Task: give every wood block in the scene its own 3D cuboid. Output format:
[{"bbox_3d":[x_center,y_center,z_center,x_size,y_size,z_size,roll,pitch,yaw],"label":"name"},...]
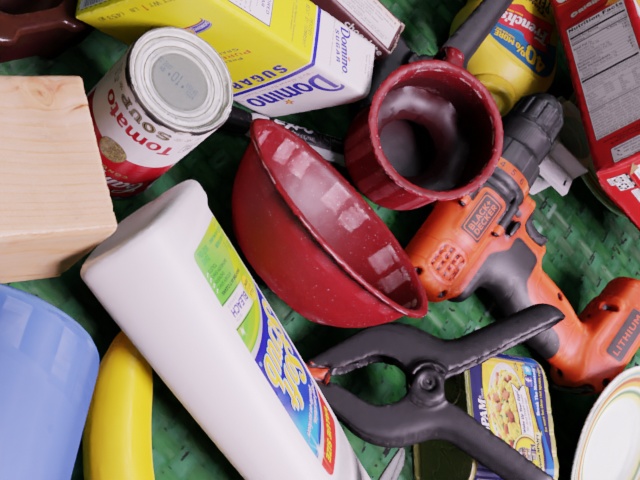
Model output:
[{"bbox_3d":[-0.221,-0.024,0.533,0.205,0.090,0.091,-7,75,-38],"label":"wood block"}]

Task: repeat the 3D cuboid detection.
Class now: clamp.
[{"bbox_3d":[0.065,-0.130,0.798,0.164,0.036,0.210,11,77,-8],"label":"clamp"},{"bbox_3d":[0.075,0.084,0.672,0.171,0.039,0.120,14,66,6],"label":"clamp"}]

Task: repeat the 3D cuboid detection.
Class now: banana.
[{"bbox_3d":[-0.096,0.147,0.586,0.069,0.037,0.198,-10,77,-54],"label":"banana"}]

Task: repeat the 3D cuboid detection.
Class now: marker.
[{"bbox_3d":[-0.023,-0.072,0.739,0.120,0.020,0.020,14,63,-30],"label":"marker"}]

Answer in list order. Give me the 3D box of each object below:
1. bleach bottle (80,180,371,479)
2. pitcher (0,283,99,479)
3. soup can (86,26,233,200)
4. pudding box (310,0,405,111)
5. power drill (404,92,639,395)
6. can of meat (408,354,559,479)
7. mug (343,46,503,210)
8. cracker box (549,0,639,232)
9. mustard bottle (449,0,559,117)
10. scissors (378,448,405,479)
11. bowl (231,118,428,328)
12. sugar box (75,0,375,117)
[{"bbox_3d":[-0.035,0.091,0.626,0.251,0.068,0.102,56,16,-13],"label":"bleach bottle"},{"bbox_3d":[-0.184,0.135,0.461,0.145,0.149,0.242,24,55,-18],"label":"pitcher"},{"bbox_3d":[-0.103,-0.073,0.629,0.068,0.102,0.068,14,64,-31],"label":"soup can"},{"bbox_3d":[-0.012,-0.154,0.736,0.113,0.090,0.039,38,53,-17],"label":"pudding box"},{"bbox_3d":[0.167,0.009,0.788,0.187,0.057,0.184,42,75,-13],"label":"power drill"},{"bbox_3d":[0.112,0.125,0.726,0.083,0.058,0.102,12,65,-33],"label":"can of meat"},{"bbox_3d":[0.068,-0.077,0.724,0.093,0.082,0.117,20,77,-12],"label":"mug"},{"bbox_3d":[0.257,-0.099,0.837,0.164,0.072,0.213,38,36,-40],"label":"cracker box"},{"bbox_3d":[0.154,-0.166,0.880,0.096,0.058,0.191,35,55,-20],"label":"mustard bottle"},{"bbox_3d":[0.010,0.215,0.575,0.201,0.016,0.096,-42,100,-29],"label":"scissors"},{"bbox_3d":[-0.004,0.001,0.670,0.162,0.055,0.162,44,16,-16],"label":"bowl"},{"bbox_3d":[-0.053,-0.127,0.658,0.176,0.094,0.048,25,67,-48],"label":"sugar box"}]
